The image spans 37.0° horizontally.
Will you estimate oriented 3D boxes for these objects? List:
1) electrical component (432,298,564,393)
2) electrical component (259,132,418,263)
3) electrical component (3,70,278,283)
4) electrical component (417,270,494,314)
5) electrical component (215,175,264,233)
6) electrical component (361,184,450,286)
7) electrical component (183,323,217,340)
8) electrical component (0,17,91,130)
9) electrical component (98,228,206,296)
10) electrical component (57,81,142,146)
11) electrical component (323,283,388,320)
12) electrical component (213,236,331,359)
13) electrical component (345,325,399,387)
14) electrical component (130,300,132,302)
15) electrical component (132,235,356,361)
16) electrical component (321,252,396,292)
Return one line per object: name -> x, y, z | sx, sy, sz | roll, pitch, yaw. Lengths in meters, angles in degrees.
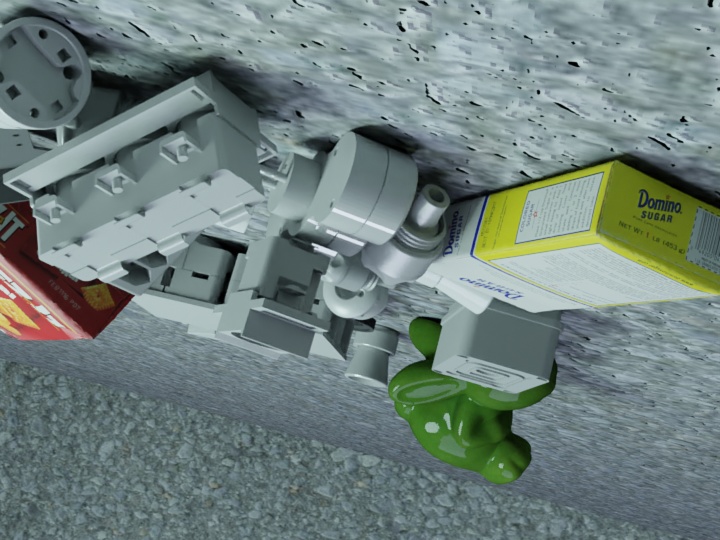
electrical component -> 0.108, 0.056, 0.856 | 0.078, 0.057, 0.113 | 16, 167, -4
electrical component -> -0.029, -0.044, 0.614 | 0.074, 0.052, 0.138 | 20, 166, -19
electrical component -> -0.113, -0.045, 0.567 | 0.121, 0.063, 0.079 | -23, 151, 19
electrical component -> 0.057, -0.003, 0.711 | 0.065, 0.044, 0.044 | 22, 166, -9
electrical component -> -0.097, -0.058, 0.648 | 0.077, 0.044, 0.079 | 18, 166, -10
electrical component -> 0.029, -0.023, 0.617 | 0.043, 0.043, 0.062 | 19, 136, -16
electrical component -> -0.117, 0.045, 1.050 | 0.096, 0.061, 0.062 | 25, 163, -36
electrical component -> -0.173, -0.099, 0.551 | 0.055, 0.055, 0.047 | 26, 167, -37
electrical component -> -0.153, -0.041, 0.740 | 0.047, 0.083, 0.075 | 32, -163, -50
electrical component -> -0.137, -0.080, 0.607 | 0.062, 0.048, 0.048 | 8, 167, -1
electrical component -> 0.003, 0.018, 0.851 | 0.048, 0.048, 0.062 | 9, 172, 26
electrical component -> -0.049, 0.015, 0.617 | 0.042, 0.063, 0.081 | 21, 167, -24
electrical component -> 0.013, 0.086, 1.086 | 0.045, 0.055, 0.045 | 15, 167, 4
electrical component -> -0.232, -0.007, 0.979 | 0.066, 0.055, 0.048 | 21, 165, -23
electrical component -> -0.102, 0.019, 0.931 | 0.186, 0.060, 0.105 | 12, 166, 13
electrical component -> 0.000, 0.000, 0.798 | 0.061, 0.035, 0.035 | 19, 166, -25
